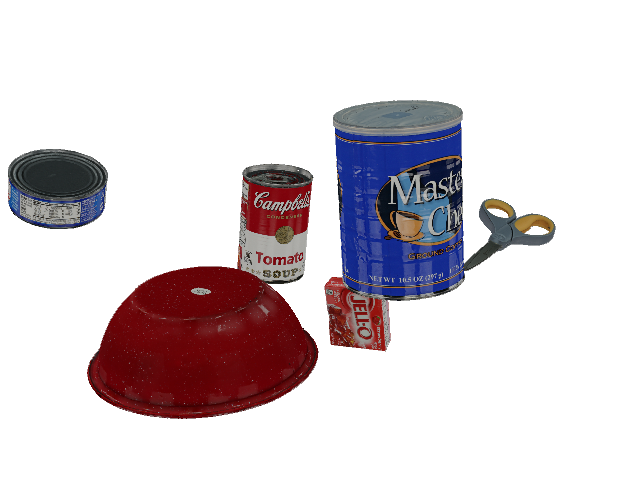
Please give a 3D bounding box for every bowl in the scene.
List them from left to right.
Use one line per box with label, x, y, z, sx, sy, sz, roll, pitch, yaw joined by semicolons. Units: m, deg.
bowl;-0.083;0.060;0.741;0.162;0.055;0.162;-2;21;1

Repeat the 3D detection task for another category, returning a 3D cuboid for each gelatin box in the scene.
gelatin box;0.047;0.091;1.322;0.073;0.089;0.030;5;28;19

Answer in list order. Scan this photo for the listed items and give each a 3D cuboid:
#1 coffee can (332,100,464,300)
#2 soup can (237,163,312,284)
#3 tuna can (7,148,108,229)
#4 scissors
coffee can;0.065;-0.035;0.865;0.103;0.140;0.103;-3;18;1
soup can;-0.045;-0.017;1.039;0.068;0.102;0.068;5;20;-2
tuna can;-0.232;-0.046;0.942;0.086;0.034;0.086;8;32;-5
scissors;0.182;-0.009;1.162;0.201;0.016;0.096;-13;39;-44
